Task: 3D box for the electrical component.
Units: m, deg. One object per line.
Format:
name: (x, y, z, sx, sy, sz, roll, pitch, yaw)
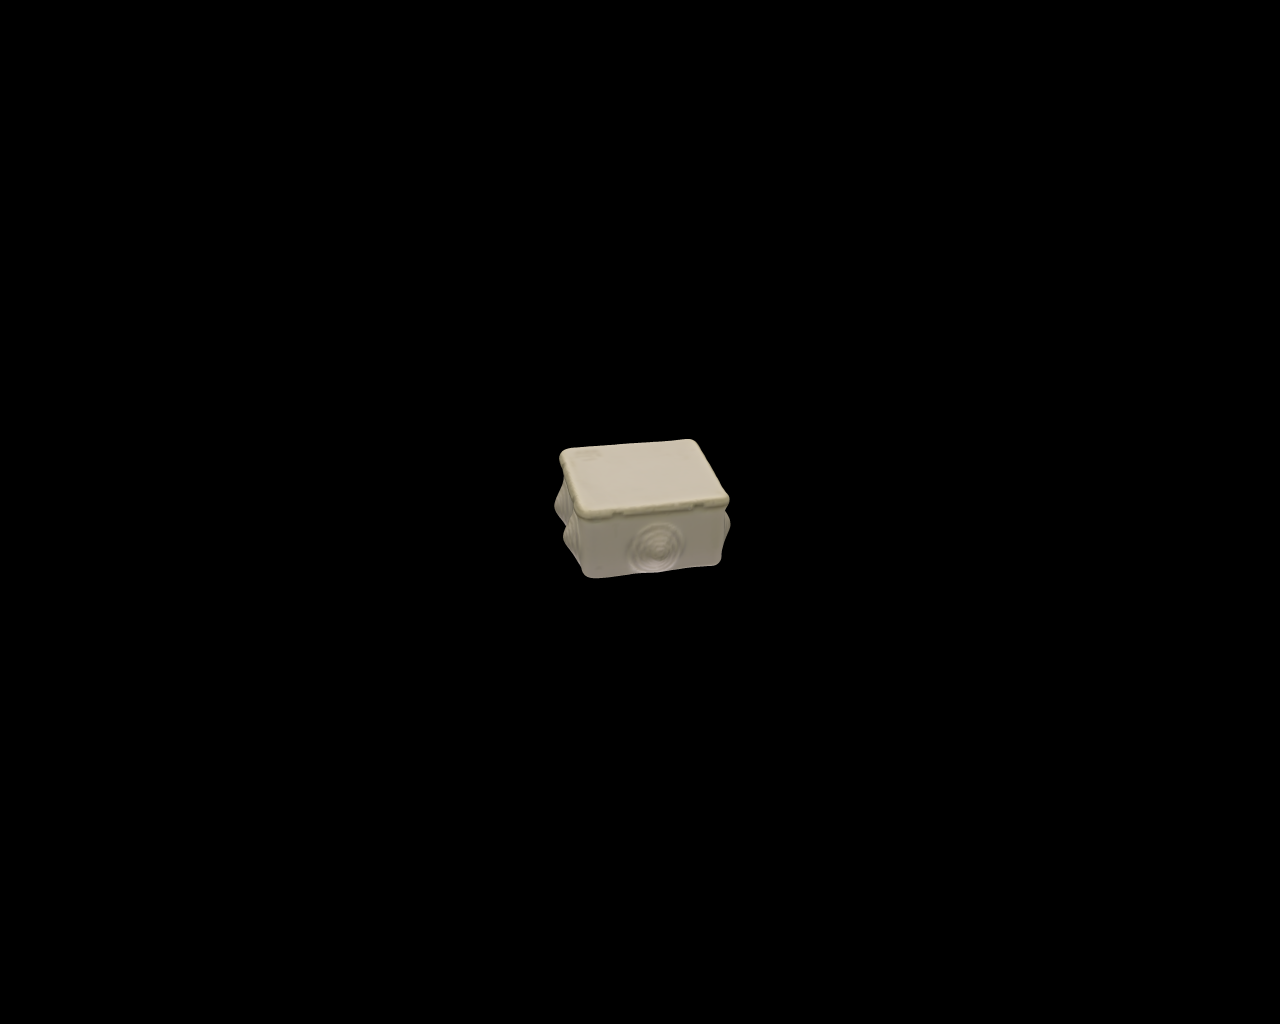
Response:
electrical component: (0.001, -0.003, 0.650, 0.100, 0.048, 0.100, -5, 29, -10)
